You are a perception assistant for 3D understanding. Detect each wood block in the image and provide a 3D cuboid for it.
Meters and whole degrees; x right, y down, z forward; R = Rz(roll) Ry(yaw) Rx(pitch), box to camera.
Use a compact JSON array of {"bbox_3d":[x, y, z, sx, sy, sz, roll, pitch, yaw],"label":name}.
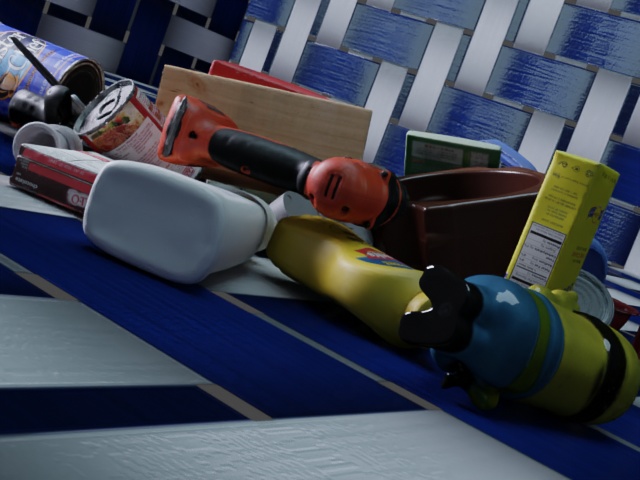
[{"bbox_3d":[-0.059,-0.098,1.058,0.206,0.090,0.091,12,-7,1],"label":"wood block"}]

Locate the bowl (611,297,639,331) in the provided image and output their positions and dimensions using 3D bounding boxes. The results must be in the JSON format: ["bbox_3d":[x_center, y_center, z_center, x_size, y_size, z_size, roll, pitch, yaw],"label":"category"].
[{"bbox_3d":[0.248,0.071,1.123,0.162,0.055,0.162,20,7,-3],"label":"bowl"}]

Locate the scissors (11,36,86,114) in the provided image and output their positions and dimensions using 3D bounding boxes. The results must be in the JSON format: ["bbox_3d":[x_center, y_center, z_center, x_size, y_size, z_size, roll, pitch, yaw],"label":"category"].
[{"bbox_3d":[-0.255,-0.133,1.107,0.201,0.016,0.096,45,-19,-24],"label":"scissors"}]

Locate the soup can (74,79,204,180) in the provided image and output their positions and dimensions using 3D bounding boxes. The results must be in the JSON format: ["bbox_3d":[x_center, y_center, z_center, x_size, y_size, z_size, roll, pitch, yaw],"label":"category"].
[{"bbox_3d":[-0.160,-0.084,0.954,0.102,0.068,0.069,49,-9,-31],"label":"soup can"}]

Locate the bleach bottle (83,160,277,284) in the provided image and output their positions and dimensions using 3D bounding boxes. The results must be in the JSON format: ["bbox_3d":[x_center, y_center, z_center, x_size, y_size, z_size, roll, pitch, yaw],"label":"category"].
[{"bbox_3d":[-0.082,-0.013,0.816,0.103,0.068,0.250,21,5,13],"label":"bleach bottle"}]

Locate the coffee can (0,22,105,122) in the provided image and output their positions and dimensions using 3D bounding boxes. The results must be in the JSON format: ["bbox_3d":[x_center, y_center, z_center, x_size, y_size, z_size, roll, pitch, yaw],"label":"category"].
[{"bbox_3d":[-0.334,-0.182,1.223,0.140,0.103,0.102,23,8,17],"label":"coffee can"}]

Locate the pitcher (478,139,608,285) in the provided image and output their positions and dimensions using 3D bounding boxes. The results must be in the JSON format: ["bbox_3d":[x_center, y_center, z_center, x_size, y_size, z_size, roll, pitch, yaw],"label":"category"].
[{"bbox_3d":[0.241,-0.010,1.320,0.149,0.145,0.243,46,-2,-35],"label":"pitcher"}]

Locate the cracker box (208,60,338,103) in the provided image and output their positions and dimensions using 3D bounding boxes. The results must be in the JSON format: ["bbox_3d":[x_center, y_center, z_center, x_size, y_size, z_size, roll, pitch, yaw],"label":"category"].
[{"bbox_3d":[-0.045,-0.143,1.217,0.164,0.072,0.213,20,6,-1],"label":"cracker box"}]

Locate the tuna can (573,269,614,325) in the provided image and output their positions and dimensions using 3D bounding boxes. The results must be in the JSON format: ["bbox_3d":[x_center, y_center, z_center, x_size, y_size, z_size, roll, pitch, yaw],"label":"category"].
[{"bbox_3d":[0.231,0.066,1.004,0.086,0.034,0.086,4,50,-5],"label":"tuna can"}]

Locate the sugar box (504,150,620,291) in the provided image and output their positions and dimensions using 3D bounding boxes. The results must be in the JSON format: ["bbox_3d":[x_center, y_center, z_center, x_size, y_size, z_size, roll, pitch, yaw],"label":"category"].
[{"bbox_3d":[0.196,0.015,0.904,0.048,0.176,0.093,21,8,25],"label":"sugar box"}]

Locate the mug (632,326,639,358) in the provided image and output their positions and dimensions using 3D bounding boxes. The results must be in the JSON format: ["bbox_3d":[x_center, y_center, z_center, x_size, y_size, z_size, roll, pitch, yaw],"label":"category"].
[{"bbox_3d":[0.389,0.106,1.144,0.093,0.081,0.117,19,7,-10],"label":"mug"}]

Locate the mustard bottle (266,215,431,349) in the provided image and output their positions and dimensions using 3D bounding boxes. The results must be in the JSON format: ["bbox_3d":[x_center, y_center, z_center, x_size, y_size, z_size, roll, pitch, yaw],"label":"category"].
[{"bbox_3d":[0.042,0.036,0.799,0.096,0.058,0.192,22,5,-35],"label":"mustard bottle"}]

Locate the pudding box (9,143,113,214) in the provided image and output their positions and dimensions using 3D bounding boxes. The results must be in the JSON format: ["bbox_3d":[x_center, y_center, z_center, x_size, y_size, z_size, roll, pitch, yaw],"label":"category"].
[{"bbox_3d":[-0.180,-0.044,0.864,0.090,0.039,0.113,22,9,20],"label":"pudding box"}]

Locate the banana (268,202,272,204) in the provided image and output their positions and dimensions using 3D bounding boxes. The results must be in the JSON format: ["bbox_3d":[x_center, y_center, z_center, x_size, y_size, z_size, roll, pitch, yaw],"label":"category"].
[{"bbox_3d":[-0.021,-0.012,1.099,0.070,0.037,0.197,48,17,13],"label":"banana"}]

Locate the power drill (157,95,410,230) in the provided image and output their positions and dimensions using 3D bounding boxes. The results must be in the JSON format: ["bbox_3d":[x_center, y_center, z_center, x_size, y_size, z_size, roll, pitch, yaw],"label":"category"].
[{"bbox_3d":[-0.024,-0.060,0.874,0.188,0.057,0.184,19,3,17],"label":"power drill"}]

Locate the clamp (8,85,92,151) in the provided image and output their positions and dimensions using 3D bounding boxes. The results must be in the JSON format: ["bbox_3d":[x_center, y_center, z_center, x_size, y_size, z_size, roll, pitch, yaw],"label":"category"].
[{"bbox_3d":[-0.256,-0.115,1.056,0.210,0.036,0.164,22,-17,39],"label":"clamp"}]

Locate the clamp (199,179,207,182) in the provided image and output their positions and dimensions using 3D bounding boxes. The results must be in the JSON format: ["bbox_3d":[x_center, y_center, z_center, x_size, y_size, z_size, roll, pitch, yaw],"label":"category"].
[{"bbox_3d":[-0.180,-0.089,1.201,0.120,0.039,0.171,16,8,-14],"label":"clamp"}]
